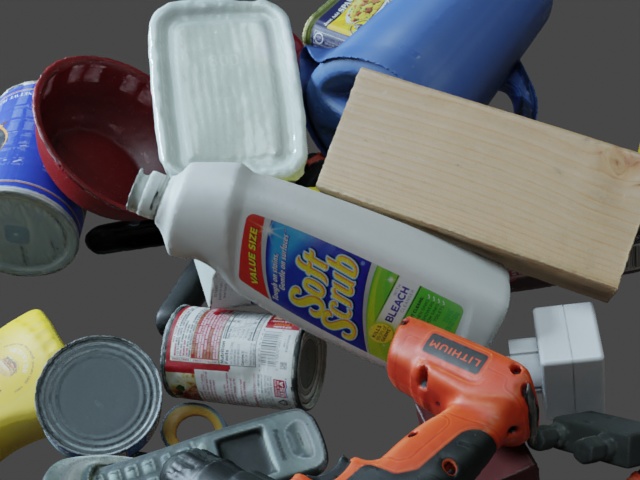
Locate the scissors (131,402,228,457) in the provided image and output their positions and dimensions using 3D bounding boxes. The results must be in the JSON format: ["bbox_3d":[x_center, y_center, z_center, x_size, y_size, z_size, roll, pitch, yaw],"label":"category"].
[{"bbox_3d":[-0.046,0.161,0.719,0.202,0.016,0.096,6,50,21],"label":"scissors"}]

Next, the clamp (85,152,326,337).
[{"bbox_3d":[-0.075,-0.006,0.867,0.209,0.036,0.165,-26,38,-11],"label":"clamp"}]

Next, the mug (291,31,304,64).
[{"bbox_3d":[-0.050,-0.143,0.953,0.117,0.093,0.081,13,45,47],"label":"mug"}]

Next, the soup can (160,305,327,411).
[{"bbox_3d":[-0.053,0.083,0.758,0.102,0.068,0.068,3,49,18],"label":"soup can"}]

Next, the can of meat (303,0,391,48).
[{"bbox_3d":[0.049,-0.196,1.002,0.084,0.057,0.102,26,59,32],"label":"can of meat"}]

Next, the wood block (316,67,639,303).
[{"bbox_3d":[0.114,-0.037,0.732,0.206,0.090,0.091,19,85,13],"label":"wood block"}]

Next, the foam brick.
[{"bbox_3d":[0.100,0.136,0.675,0.051,0.053,0.078,-21,46,-5],"label":"foam brick"}]

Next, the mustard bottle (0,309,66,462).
[{"bbox_3d":[-0.266,0.134,0.777,0.191,0.058,0.096,-32,54,-14],"label":"mustard bottle"}]

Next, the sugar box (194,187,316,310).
[{"bbox_3d":[-0.005,0.001,0.797,0.176,0.048,0.093,-3,38,-19],"label":"sugar box"}]

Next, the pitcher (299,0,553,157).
[{"bbox_3d":[0.109,-0.151,0.901,0.145,0.149,0.242,8,44,39],"label":"pitcher"}]

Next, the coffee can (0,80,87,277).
[{"bbox_3d":[-0.246,-0.054,0.918,0.103,0.103,0.140,-6,46,10],"label":"coffee can"}]

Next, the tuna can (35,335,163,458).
[{"bbox_3d":[-0.152,0.111,0.737,0.086,0.034,0.086,3,65,-7],"label":"tuna can"}]

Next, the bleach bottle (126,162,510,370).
[{"bbox_3d":[-0.007,0.018,0.707,0.250,0.103,0.068,21,31,-5],"label":"bleach bottle"}]

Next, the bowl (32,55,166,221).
[{"bbox_3d":[-0.170,-0.072,0.874,0.055,0.162,0.162,-43,31,37],"label":"bowl"}]

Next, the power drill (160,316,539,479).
[{"bbox_3d":[0.023,0.126,0.616,0.185,0.057,0.187,23,51,36],"label":"power drill"}]

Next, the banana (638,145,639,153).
[{"bbox_3d":[0.271,-0.043,0.806,0.069,0.037,0.197,21,46,-20],"label":"banana"}]

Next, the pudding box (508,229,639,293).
[{"bbox_3d":[0.182,-0.011,0.800,0.113,0.039,0.090,-8,46,9],"label":"pudding box"}]

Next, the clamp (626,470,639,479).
[{"bbox_3d":[0.268,0.161,0.614,0.172,0.039,0.120,23,56,33],"label":"clamp"}]
